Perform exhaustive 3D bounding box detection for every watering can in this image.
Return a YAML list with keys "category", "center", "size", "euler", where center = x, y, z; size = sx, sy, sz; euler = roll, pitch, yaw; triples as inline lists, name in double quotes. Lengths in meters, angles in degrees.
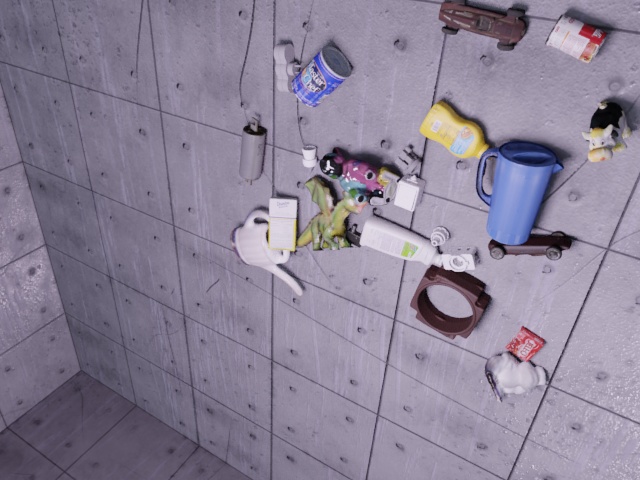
- category: "watering can"
  center: [-0.194, 0.054, 1.846]
  size: [0.223, 0.106, 0.343]
  euler: [-6, 112, 35]

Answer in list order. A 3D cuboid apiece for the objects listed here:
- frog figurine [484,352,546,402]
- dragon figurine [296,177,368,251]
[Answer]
- category: "frog figurine"
  center: [0.580, 0.397, 1.537]
  size: [0.159, 0.123, 0.137]
  euler: [-23, 95, 4]
- category: "dragon figurine"
  center: [0.005, -0.083, 1.648]
  size: [0.409, 0.123, 0.242]
  euler: [-1, 98, 52]
